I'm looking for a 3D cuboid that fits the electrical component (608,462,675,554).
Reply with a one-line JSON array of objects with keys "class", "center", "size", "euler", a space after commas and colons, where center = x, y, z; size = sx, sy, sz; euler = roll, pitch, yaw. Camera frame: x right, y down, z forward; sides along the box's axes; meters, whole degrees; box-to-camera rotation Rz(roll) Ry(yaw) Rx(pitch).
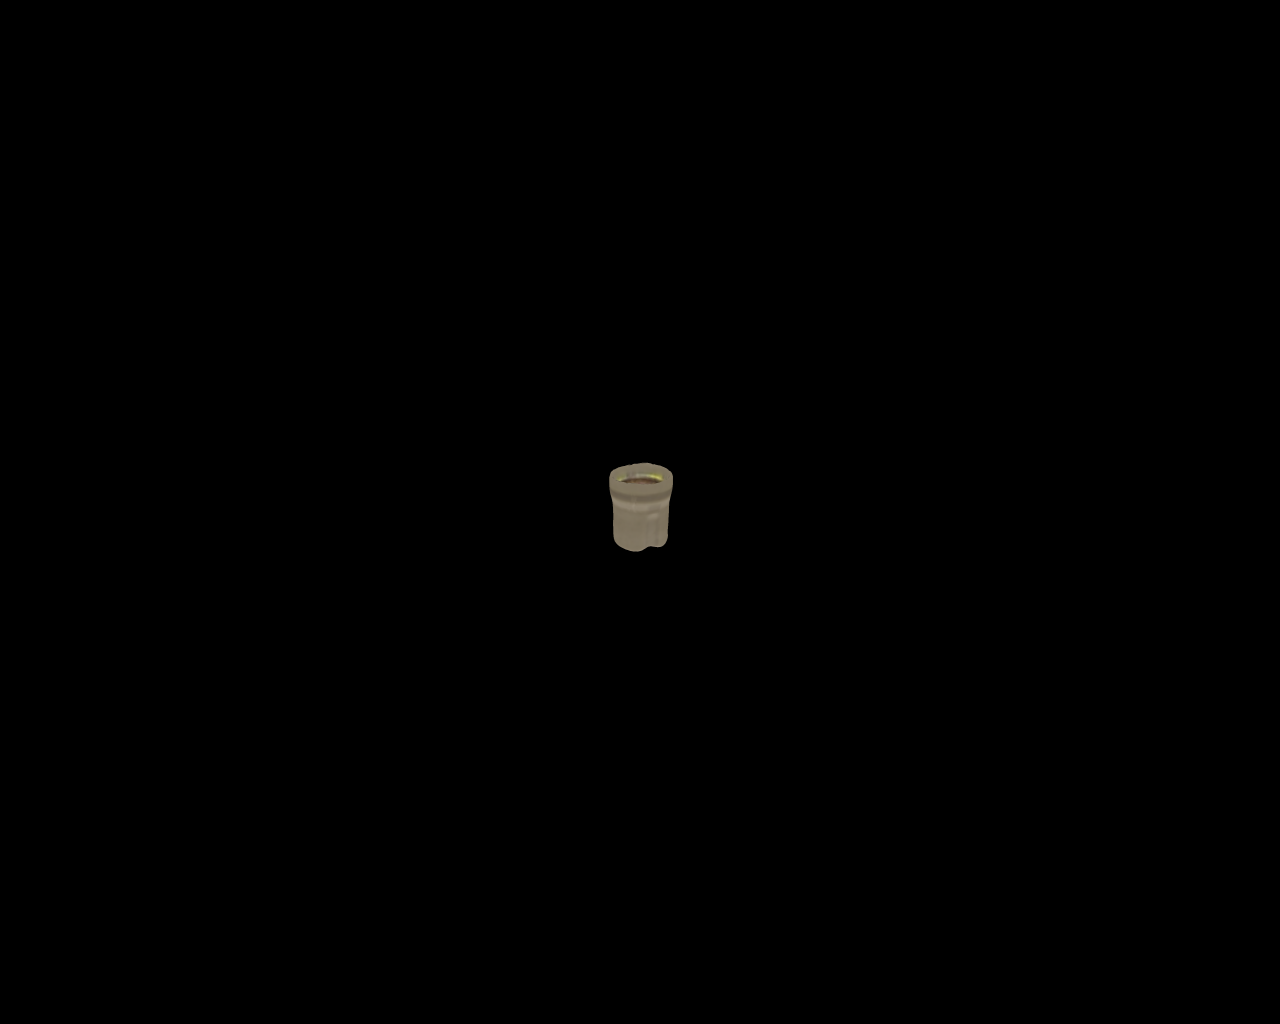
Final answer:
[{"class": "electrical component", "center": [0.001, -0.003, 0.650], "size": [0.040, 0.046, 0.040], "euler": [0, 21, 0]}]
